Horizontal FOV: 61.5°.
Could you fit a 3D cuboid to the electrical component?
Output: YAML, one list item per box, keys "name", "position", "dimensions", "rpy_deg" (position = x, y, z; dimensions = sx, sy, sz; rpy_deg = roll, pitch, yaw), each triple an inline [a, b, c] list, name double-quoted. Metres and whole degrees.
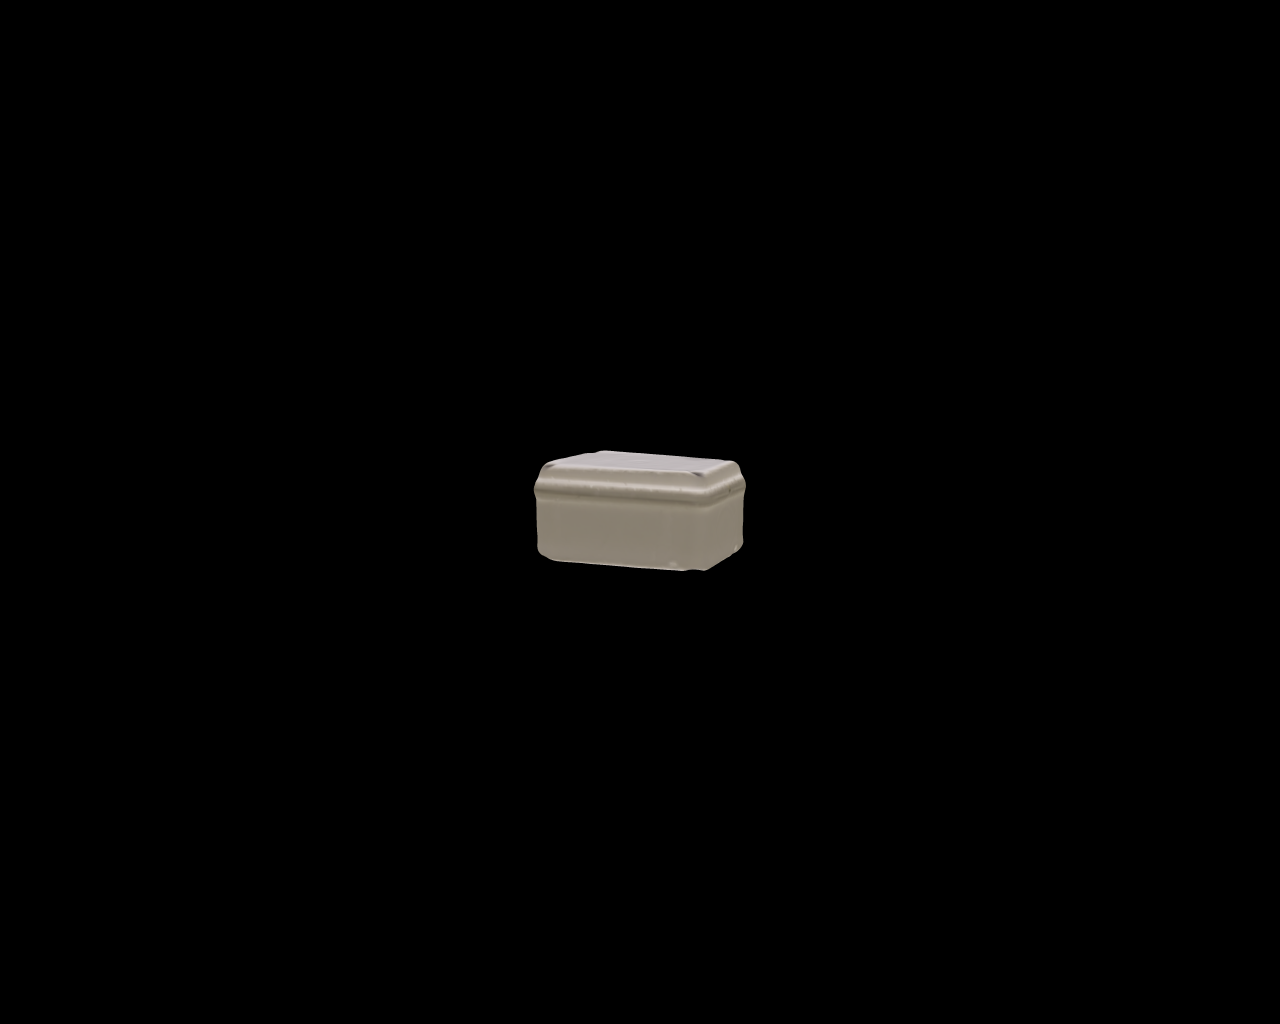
- name: "electrical component"
  position: [0.001, -0.003, 0.650]
  dimensions: [0.113, 0.057, 0.078]
  rpy_deg: [5, 12, 24]
